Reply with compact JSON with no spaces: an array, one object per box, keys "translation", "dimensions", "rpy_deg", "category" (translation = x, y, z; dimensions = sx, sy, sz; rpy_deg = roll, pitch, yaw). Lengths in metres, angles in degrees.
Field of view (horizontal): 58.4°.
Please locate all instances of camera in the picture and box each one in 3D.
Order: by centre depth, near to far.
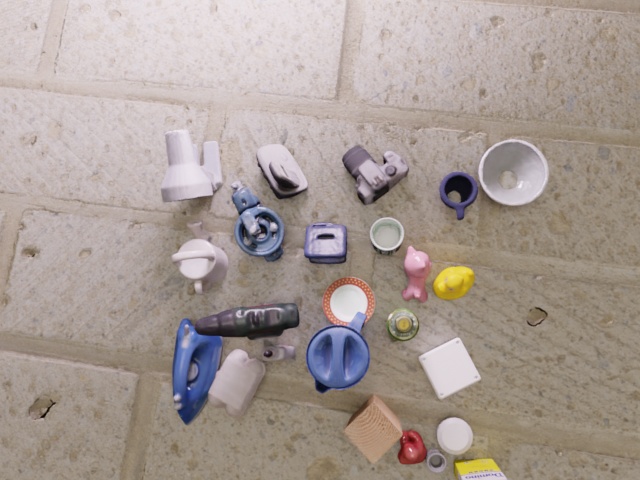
[{"translation":[0.130,-0.182,1.432],"dimensions":[0.143,0.101,0.136],"rpy_deg":[-38,79,-2],"category":"camera"}]

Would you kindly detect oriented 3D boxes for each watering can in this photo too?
[{"translation":[-0.298,0.041,1.388],"dimensions":[0.101,0.194,0.173],"rpy_deg":[-27,79,1],"category":"watering can"}]

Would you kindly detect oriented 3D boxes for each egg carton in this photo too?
[{"translation":[-0.202,0.347,1.389],"dimensions":[0.107,0.069,0.150],"rpy_deg":[26,84,9],"category":"egg carton"}]

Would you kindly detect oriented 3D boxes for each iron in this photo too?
[{"translation":[-0.315,0.320,1.368],"dimensions":[0.118,0.141,0.258],"rpy_deg":[6,81,7],"category":"iron"}]

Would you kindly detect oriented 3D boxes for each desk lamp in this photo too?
[{"translation":[-0.322,-0.174,1.417],"dimensions":[0.118,0.213,0.203],"rpy_deg":[-9,79,4],"category":"desk lamp"}]

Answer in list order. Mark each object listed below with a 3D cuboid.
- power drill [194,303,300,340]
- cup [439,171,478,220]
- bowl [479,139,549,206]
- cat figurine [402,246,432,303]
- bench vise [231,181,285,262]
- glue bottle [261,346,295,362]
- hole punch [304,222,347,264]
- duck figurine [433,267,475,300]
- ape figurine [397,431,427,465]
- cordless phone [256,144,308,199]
[{"translation":[-0.156,0.194,1.340],"dimensions":[0.229,0.208,0.075],"rpy_deg":[-10,79,4],"category":"power drill"},{"translation":[0.336,-0.099,1.401],"dimensions":[0.091,0.095,0.118],"rpy_deg":[-4,80,5],"category":"cup"},{"translation":[0.469,-0.156,1.408],"dimensions":[0.167,0.075,0.167],"rpy_deg":[-1,80,5],"category":"bowl"},{"translation":[0.232,0.082,1.368],"dimensions":[0.067,0.118,0.128],"rpy_deg":[2,80,6],"category":"cat figurine"},{"translation":[-0.174,-0.047,1.378],"dimensions":[0.207,0.220,0.121],"rpy_deg":[44,87,11],"category":"bench vise"},{"translation":[-0.107,0.266,1.341],"dimensions":[0.078,0.173,0.037],"rpy_deg":[-3,80,5],"category":"glue bottle"},{"translation":[0.013,0.005,1.416],"dimensions":[0.108,0.091,0.101],"rpy_deg":[-1,80,6],"category":"hole punch"},{"translation":[0.324,0.100,1.372],"dimensions":[0.104,0.086,0.077],"rpy_deg":[-26,79,1],"category":"duck figurine"},{"translation":[0.209,0.484,1.314],"dimensions":[0.076,0.092,0.078],"rpy_deg":[43,87,11],"category":"ape figurine"},{"translation":[-0.104,-0.184,1.412],"dimensions":[0.094,0.185,0.147],"rpy_deg":[-34,79,-1],"category":"cordless phone"}]
